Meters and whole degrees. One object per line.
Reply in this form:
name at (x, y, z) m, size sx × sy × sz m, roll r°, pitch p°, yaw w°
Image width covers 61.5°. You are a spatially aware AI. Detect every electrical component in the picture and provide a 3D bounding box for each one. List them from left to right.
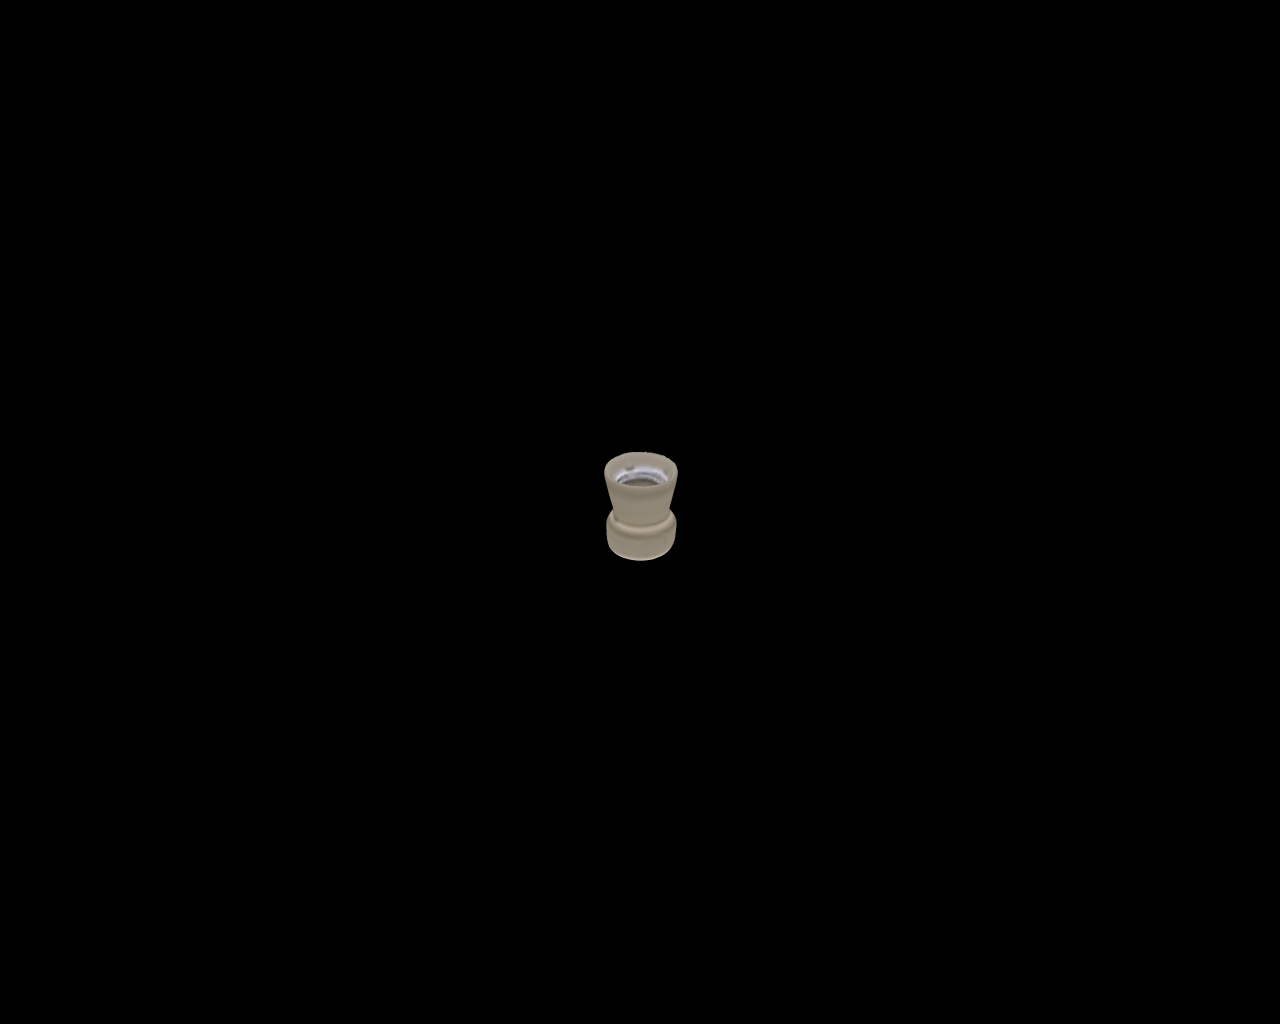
electrical component at (0.001, -0.003, 0.650) m, size 0.045 × 0.055 × 0.045 m, roll 0°, pitch 31°, yaw 0°
